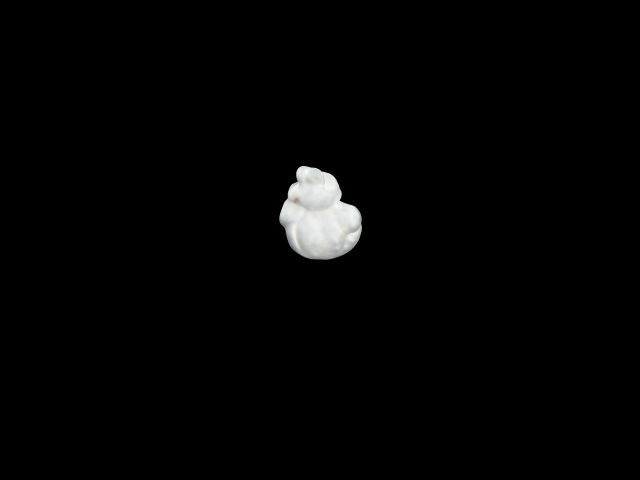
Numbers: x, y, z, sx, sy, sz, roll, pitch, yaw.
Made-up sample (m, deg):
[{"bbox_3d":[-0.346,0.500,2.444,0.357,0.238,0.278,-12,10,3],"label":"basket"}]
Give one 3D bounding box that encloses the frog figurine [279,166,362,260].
[{"bbox_3d":[0.003,-0.043,0.850,0.137,0.125,0.156,15,-30,9],"label":"frog figurine"}]
